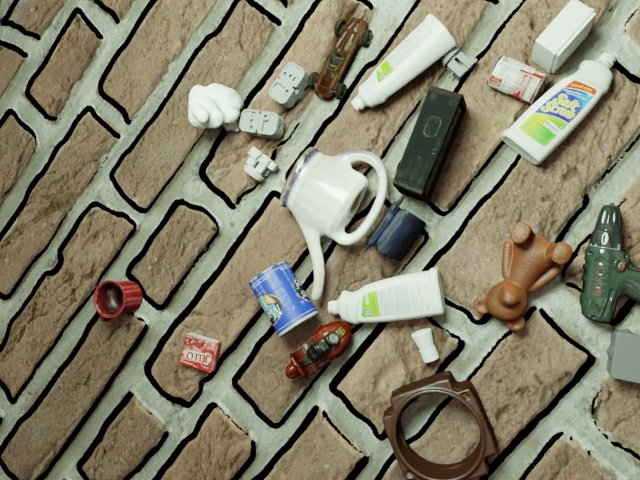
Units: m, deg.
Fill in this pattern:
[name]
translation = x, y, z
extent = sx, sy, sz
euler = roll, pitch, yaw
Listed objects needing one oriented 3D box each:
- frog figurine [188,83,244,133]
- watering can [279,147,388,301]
[frog figurine]
translation = -0.256, -0.318, 1.214
extent = 0.138, 0.159, 0.122
euler = 40, 98, 14
[watering can]
translation = 0.003, -0.058, 1.149
extent = 0.226, 0.104, 0.346
euler = 32, 96, 17
